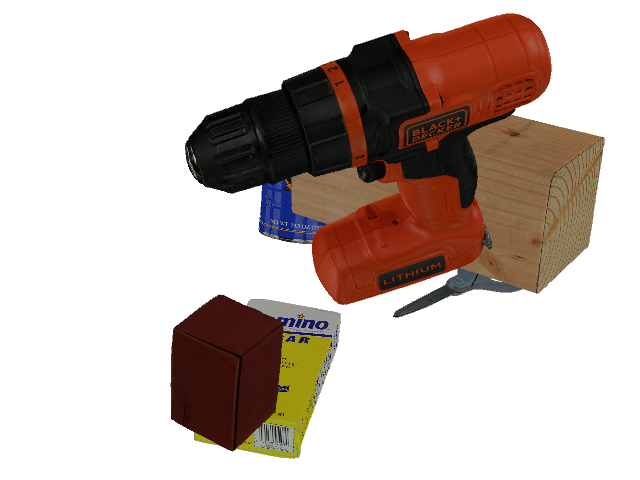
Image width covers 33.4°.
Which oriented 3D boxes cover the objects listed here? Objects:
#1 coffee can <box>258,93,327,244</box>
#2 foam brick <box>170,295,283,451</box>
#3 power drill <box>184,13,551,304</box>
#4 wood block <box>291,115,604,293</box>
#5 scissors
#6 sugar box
[{"bbox_3d":[-0.008,-0.075,1.084,0.103,0.140,0.103,4,12,-1],"label":"coffee can"},{"bbox_3d":[-0.061,0.085,0.689,0.053,0.078,0.051,23,35,24],"label":"foam brick"},{"bbox_3d":[0.028,-0.033,0.578,0.184,0.057,0.187,-17,-27,-5],"label":"power drill"},{"bbox_3d":[0.087,-0.047,0.779,0.206,0.090,0.090,19,32,31],"label":"wood block"},{"bbox_3d":[0.137,0.035,1.121,0.201,0.016,0.096,-8,40,-30],"label":"scissors"},{"bbox_3d":[-0.044,0.118,0.959,0.093,0.048,0.176,9,32,8],"label":"sugar box"}]
